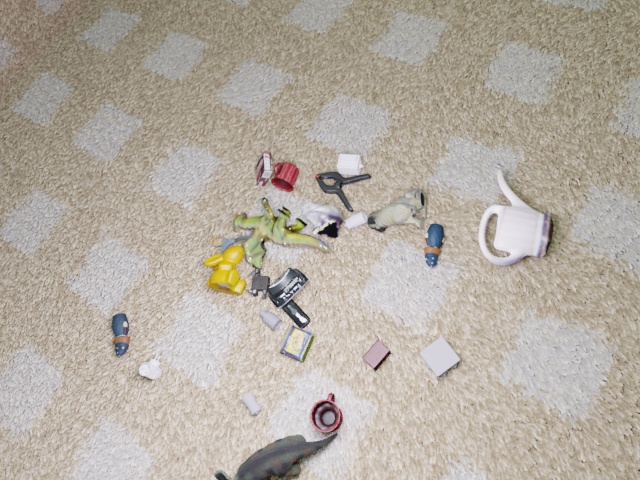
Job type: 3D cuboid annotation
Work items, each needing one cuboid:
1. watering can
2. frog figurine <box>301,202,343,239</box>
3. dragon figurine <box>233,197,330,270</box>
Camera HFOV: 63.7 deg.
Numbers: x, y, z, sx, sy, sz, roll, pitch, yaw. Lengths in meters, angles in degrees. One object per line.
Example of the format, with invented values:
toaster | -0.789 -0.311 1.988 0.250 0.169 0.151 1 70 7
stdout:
watering can | 0.652 -0.071 1.697 0.225 0.102 0.353 12 69 18
frog figurine | 0.006 -0.094 1.865 0.138 0.120 0.163 -6 48 -26
dragon figurine | -0.173 0.002 1.885 0.415 0.121 0.242 40 96 29
